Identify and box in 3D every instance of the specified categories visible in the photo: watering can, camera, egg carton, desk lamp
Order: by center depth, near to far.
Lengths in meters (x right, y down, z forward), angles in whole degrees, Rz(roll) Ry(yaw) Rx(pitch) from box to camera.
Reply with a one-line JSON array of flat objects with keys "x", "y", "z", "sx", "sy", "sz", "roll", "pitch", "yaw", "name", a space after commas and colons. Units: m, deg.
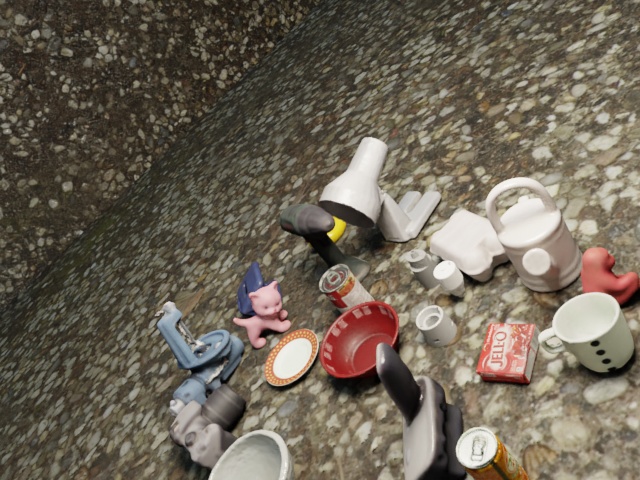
[{"x": 0.323, "y": -0.013, "z": 0.869, "sx": 0.101, "sy": 0.194, "sz": 0.172, "roll": -35, "pitch": 31, "yaw": 7, "name": "watering can"}, {"x": 0.269, "y": 0.009, "z": 1.024, "sx": 0.107, "sy": 0.070, "sz": 0.150, "roll": -44, "pitch": 31, "yaw": -6, "name": "egg carton"}, {"x": -0.201, "y": 0.341, "z": 1.071, "sx": 0.137, "sy": 0.101, "sz": 0.142, "roll": -51, "pitch": 32, "yaw": -18, "name": "camera"}, {"x": 0.118, "y": -0.089, "z": 1.174, "sx": 0.117, "sy": 0.214, "sz": 0.203, "roll": 7, "pitch": 54, "yaw": 51, "name": "desk lamp"}]

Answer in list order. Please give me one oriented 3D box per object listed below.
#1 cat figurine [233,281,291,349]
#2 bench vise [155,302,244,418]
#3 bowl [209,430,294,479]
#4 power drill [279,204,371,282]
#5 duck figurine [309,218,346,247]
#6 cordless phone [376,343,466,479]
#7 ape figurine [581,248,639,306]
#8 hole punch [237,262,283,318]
[{"x": -0.124, "y": 0.151, "z": 1.219, "sx": 0.128, "sy": 0.118, "sz": 0.067, "roll": -36, "pitch": 31, "yaw": 7, "name": "cat figurine"}, {"x": -0.251, "y": 0.237, "z": 1.144, "sx": 0.121, "sy": 0.220, "sz": 0.207, "roll": -26, "pitch": 33, "yaw": 22, "name": "bench vise"}, {"x": -0.100, "y": 0.397, "z": 0.914, "sx": 0.167, "sy": 0.075, "sz": 0.167, "roll": -28, "pitch": 33, "yaw": 20, "name": "bowl"}, {"x": 0.011, "y": 0.004, "z": 1.174, "sx": 0.076, "sy": 0.209, "sz": 0.228, "roll": -48, "pitch": 31, "yaw": -13, "name": "power drill"}, {"x": 0.002, "y": -0.035, "z": 1.355, "sx": 0.105, "sy": 0.086, "sz": 0.077, "roll": -48, "pitch": 32, "yaw": -14, "name": "duck figurine"}, {"x": 0.117, "y": 0.238, "z": 0.776, "sx": 0.094, "sy": 0.185, "sz": 0.147, "roll": -26, "pitch": 33, "yaw": 22, "name": "cordless phone"}, {"x": 0.400, "y": 0.047, "z": 0.809, "sx": 0.076, "sy": 0.092, "sz": 0.077, "roll": -37, "pitch": 31, "yaw": 5, "name": "ape figurine"}, {"x": -0.152, "y": 0.120, "z": 1.316, "sx": 0.101, "sy": 0.091, "sz": 0.108, "roll": -37, "pitch": 31, "yaw": 6, "name": "hole punch"}]
